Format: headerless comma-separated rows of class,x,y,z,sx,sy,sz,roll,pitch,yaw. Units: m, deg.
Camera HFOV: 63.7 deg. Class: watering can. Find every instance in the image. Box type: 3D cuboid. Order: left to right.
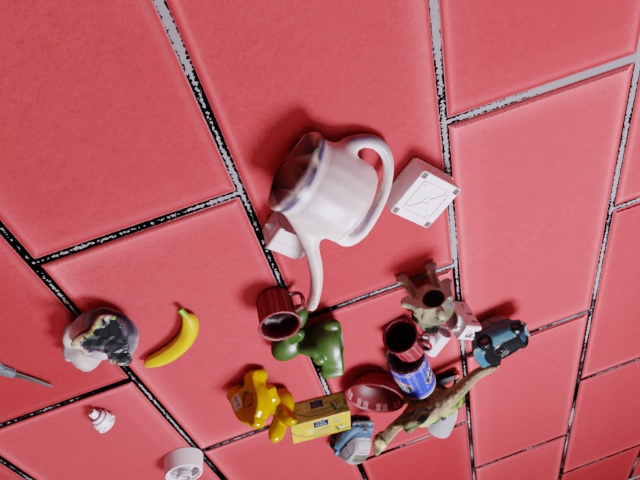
watering can,0.003,-0.047,0.929,0.222,0.105,0.347,28,93,-31

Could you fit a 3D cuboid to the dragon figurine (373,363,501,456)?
dragon figurine,0.301,0.459,1.391,0.406,0.123,0.243,-41,167,20

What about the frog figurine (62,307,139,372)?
frog figurine,-0.449,0.202,1.043,0.137,0.124,0.158,9,162,-34
